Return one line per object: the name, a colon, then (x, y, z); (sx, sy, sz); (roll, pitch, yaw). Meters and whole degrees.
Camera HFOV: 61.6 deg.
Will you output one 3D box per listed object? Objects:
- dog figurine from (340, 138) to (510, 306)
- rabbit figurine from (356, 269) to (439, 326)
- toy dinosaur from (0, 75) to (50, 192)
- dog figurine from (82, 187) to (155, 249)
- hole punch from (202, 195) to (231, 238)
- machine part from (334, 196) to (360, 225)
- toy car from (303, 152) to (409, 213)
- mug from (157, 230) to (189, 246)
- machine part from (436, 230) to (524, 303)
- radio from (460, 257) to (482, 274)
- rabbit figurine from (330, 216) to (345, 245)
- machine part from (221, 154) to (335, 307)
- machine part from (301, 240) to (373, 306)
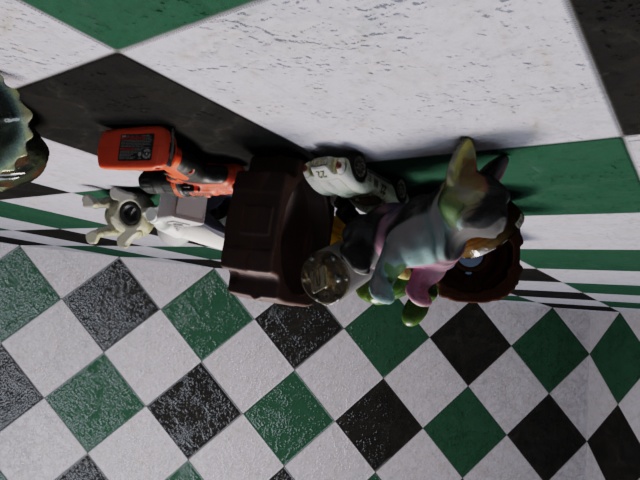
dog figurine: (0.135, -0.032, 0.673); (0.108, 0.219, 0.192); (16, -155, -35)
rabbit figurine: (0.161, 0.070, 0.991); (0.170, 0.121, 0.159); (6, -145, -19)
toy dinosaur: (-0.411, -0.113, 0.658); (0.192, 0.131, 0.405); (7, 178, -3)
dog figurine: (-0.384, -0.052, 1.149); (0.173, 0.121, 0.190); (7, -174, 16)
hole punch: (-0.197, -0.049, 1.010); (0.116, 0.092, 0.142); (9, 175, 3)
machine part: (0.053, -0.043, 0.916); (0.039, 0.084, 0.138); (-33, 162, -1)
toy car: (0.056, -0.074, 0.750); (0.074, 0.056, 0.201); (0, 170, 37)
mug: (-0.309, -0.033, 1.217); (0.109, 0.081, 0.107); (14, 161, -19)
machine part: (0.254, 0.024, 0.910); (0.180, 0.179, 0.056); (4, 174, 12)
radio: (0.300, 0.041, 1.163); (0.230, 0.073, 0.131); (0, 144, 29)
rabbit figurine: (-0.002, -0.003, 0.960); (0.162, 0.173, 0.122); (-7, 158, -47)
machine part: (-0.056, -0.009, 0.777); (0.087, 0.201, 0.201); (5, 172, 23)
machine part: (0.040, 0.039, 0.805); (0.079, 0.079, 0.243); (2, -169, 23)
